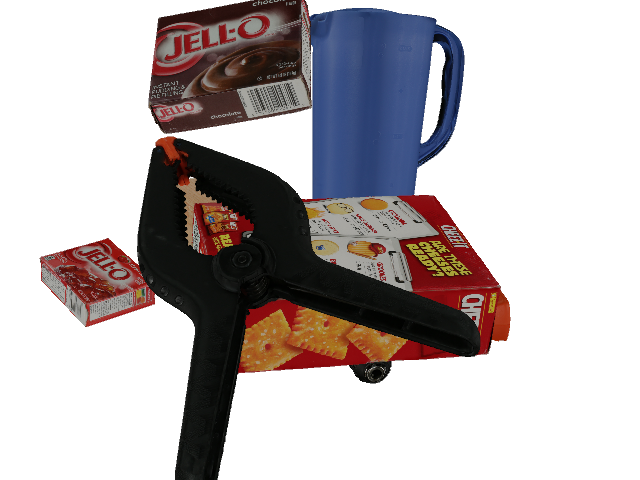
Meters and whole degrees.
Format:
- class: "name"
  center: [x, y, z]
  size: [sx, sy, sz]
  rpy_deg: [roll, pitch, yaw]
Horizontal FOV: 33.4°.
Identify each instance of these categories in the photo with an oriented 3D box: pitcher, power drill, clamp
- class: "pitcher"
  center: [0.061, -0.127, 1.156]
  size: [0.149, 0.243, 0.144]
  rpy_deg: [7, 10, 25]
- class: "power drill"
  center: [0.101, 0.083, 1.134]
  size: [0.187, 0.057, 0.184]
  rpy_deg: [-6, 28, -11]
- class: "clamp"
  center: [-0.027, 0.019, 0.560]
  size: [0.164, 0.210, 0.036]
  rpy_deg: [-22, -33, -8]

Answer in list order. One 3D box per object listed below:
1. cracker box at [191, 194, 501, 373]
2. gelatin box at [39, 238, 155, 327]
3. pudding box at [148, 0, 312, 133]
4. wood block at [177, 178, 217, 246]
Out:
- class: "cracker box"
  center: [0.012, 0.031, 0.852]
  size: [0.213, 0.072, 0.164]
  rpy_deg: [-2, 28, -13]
- class: "gelatin box"
  center: [-0.205, 0.036, 0.981]
  size: [0.073, 0.030, 0.089]
  rpy_deg: [-18, 40, -36]
- class: "pudding box"
  center: [-0.063, -0.127, 0.763]
  size: [0.113, 0.090, 0.039]
  rpy_deg: [-7, -37, 8]
- class: "wood block"
  center: [-0.112, -0.004, 1.293]
  size: [0.090, 0.090, 0.206]
  rpy_deg: [-11, 26, -28]
